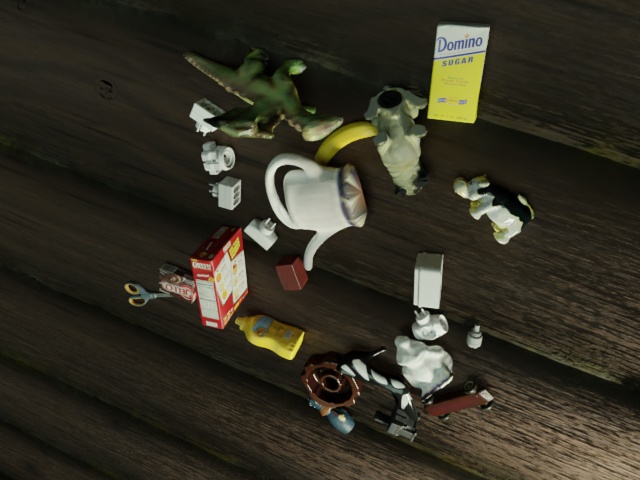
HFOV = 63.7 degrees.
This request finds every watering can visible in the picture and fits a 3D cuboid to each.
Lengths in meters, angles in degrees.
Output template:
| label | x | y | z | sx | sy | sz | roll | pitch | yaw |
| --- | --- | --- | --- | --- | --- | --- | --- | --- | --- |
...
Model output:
| label | x | y | z | sx | sy | sz | roll | pitch | yaw |
| --- | --- | --- | --- | --- | --- | --- | --- | --- | --- |
| watering can | 0.004 | -0.060 | 1.191 | 0.224 | 0.106 | 0.340 | -3 | 131 | 22 |

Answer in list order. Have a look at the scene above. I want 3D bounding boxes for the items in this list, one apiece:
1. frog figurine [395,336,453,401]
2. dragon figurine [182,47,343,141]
| label | x | y | z | sx | sy | sz | roll | pitch | yaw |
| --- | --- | --- | --- | --- | --- | --- | --- | --- | --- |
| frog figurine | 0.250 | 0.300 | 1.295 | 0.160 | 0.124 | 0.134 | 48 | 141 | 10 |
| dragon figurine | -0.144 | -0.285 | 1.033 | 0.411 | 0.248 | 0.119 | 16 | 129 | 10 |
